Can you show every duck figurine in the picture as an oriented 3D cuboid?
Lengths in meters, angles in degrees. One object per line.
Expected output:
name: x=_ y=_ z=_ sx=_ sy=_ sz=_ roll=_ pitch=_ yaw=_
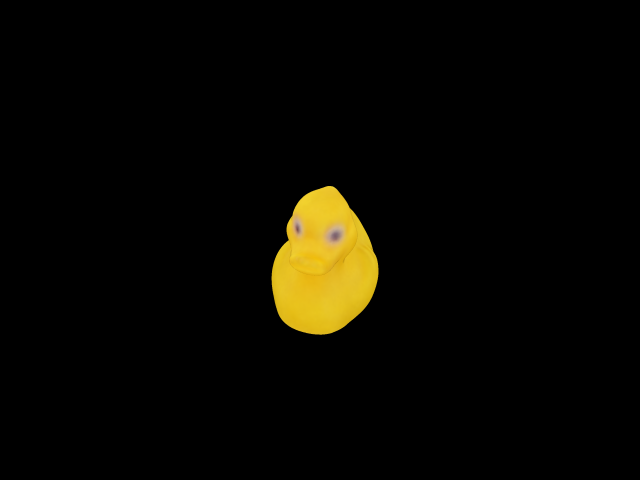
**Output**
duck figurine: x=0.004 y=0.001 z=0.400 sx=0.077 sy=0.086 sz=0.104 roll=11 pitch=43 yaw=13
